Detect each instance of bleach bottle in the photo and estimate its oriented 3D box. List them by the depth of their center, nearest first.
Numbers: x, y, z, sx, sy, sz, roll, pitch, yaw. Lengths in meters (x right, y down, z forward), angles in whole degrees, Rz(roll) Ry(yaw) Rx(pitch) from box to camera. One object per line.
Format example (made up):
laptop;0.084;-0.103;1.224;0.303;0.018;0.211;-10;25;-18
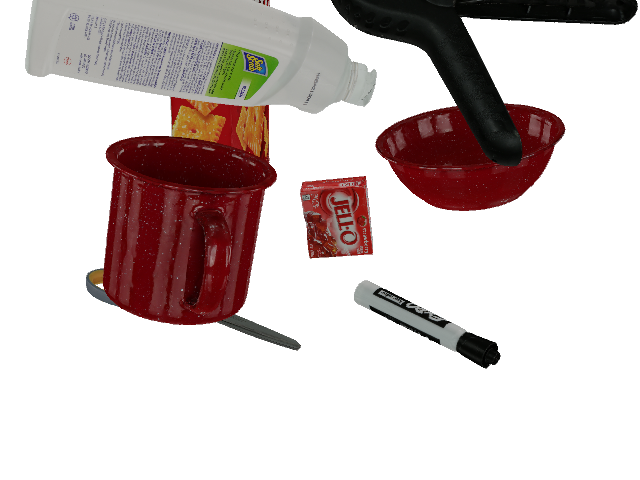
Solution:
bleach bottle;-0.084;-0.140;0.789;0.250;0.068;0.103;13;-34;-12

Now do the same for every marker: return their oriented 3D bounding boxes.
marker;0.074;0.058;0.747;0.121;0.020;0.020;26;16;37

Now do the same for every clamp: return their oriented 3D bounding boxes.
clamp;0.073;-0.139;0.655;0.210;0.164;0.036;27;-33;11

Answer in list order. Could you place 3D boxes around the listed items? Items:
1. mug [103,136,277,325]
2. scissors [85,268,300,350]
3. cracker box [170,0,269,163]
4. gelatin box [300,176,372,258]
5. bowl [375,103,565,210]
mug;-0.071;-0.001;0.580;0.093;0.081;0.117;1;22;-25
scissors;-0.105;0.049;0.941;0.202;0.016;0.096;12;29;7
cracker box;-0.097;-0.157;1.084;0.072;0.214;0.164;5;22;9
gelatin box;0.019;-0.025;1.195;0.073;0.089;0.030;-4;29;6
bowl;0.131;-0.068;0.925;0.162;0.055;0.162;-8;24;3
